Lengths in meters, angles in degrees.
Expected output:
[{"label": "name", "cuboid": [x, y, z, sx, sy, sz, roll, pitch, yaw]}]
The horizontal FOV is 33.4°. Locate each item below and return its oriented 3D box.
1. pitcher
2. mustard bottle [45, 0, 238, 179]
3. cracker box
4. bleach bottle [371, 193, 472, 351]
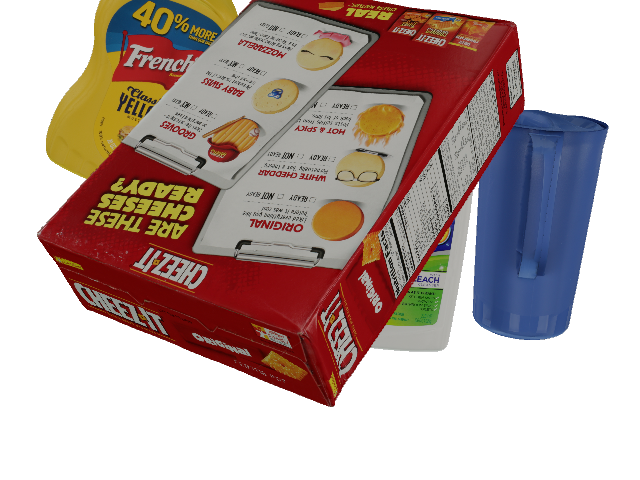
[{"label": "pitcher", "cuboid": [0.230, -0.017, 1.160, 0.148, 0.243, 0.145, -8, 19, -35]}, {"label": "mustard bottle", "cuboid": [-0.107, -0.126, 0.713, 0.096, 0.192, 0.058, 20, 22, -21]}, {"label": "cracker box", "cuboid": [-0.013, -0.036, 0.557, 0.164, 0.213, 0.072, 17, -33, 31]}, {"label": "bleach bottle", "cuboid": [0.075, -0.034, 0.891, 0.102, 0.251, 0.068, 5, 20, -1]}]
